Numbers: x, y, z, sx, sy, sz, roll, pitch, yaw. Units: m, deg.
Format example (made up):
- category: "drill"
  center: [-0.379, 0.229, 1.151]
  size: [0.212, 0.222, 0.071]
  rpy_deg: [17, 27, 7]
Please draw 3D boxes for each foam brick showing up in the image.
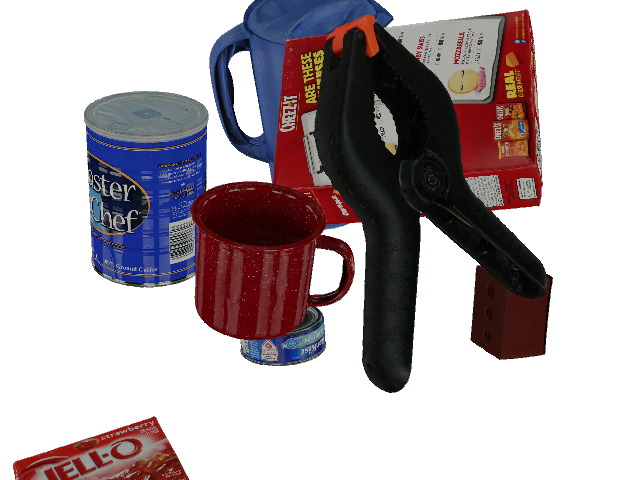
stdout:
- category: "foam brick"
  center: [0.175, 0.064, 0.985]
  size: [0.051, 0.078, 0.053]
  rpy_deg: [-6, 18, -24]

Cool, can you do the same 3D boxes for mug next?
- category: "mug"
  center: [-0.034, 0.017, 0.750]
  size: [0.117, 0.081, 0.093]
  rpy_deg: [7, 31, -1]

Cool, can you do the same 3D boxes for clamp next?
- category: "clamp"
  center: [0.037, -0.017, 0.506]
  size: [0.039, 0.171, 0.120]
  rpy_deg: [-17, 17, 50]

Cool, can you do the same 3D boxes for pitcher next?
- category: "pitcher"
  center: [-0.014, -0.132, 1.112]
  size: [0.149, 0.243, 0.144]
  rpy_deg: [16, 43, 23]

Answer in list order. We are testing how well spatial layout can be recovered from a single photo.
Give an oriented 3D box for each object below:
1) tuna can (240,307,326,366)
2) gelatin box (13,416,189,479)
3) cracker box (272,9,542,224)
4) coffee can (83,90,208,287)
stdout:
- category: "tuna can"
  center: [-0.038, 0.091, 1.057]
  size: [0.086, 0.034, 0.086]
  rpy_deg: [-3, 19, 1]
- category: "gelatin box"
  center: [-0.124, 0.142, 0.609]
  size: [0.089, 0.030, 0.073]
  rpy_deg: [-15, 27, -19]
- category: "cracker box"
  center: [0.075, -0.101, 0.902]
  size: [0.214, 0.164, 0.072]
  rpy_deg: [-5, -32, 15]
- category: "coffee can"
  center: [-0.148, -0.045, 0.918]
  size: [0.103, 0.140, 0.103]
  rpy_deg: [3, 27, -2]
